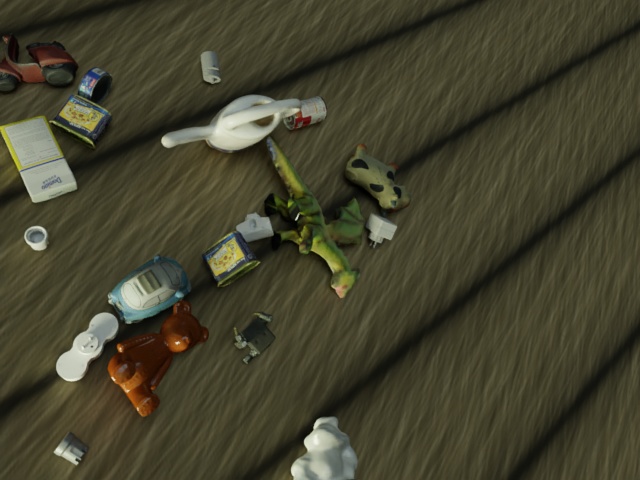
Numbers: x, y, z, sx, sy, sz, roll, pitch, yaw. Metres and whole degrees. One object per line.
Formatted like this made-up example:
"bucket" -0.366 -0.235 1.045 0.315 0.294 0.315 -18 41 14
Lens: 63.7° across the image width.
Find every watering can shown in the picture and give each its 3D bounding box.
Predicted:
"watering can" -0.209 -0.259 1.177 0.351 0.223 0.103 -23 97 -26

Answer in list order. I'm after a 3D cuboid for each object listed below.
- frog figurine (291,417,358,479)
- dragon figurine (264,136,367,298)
"frog figurine" 0.007 0.445 1.035 0.138 0.120 0.163 -10 37 -13
"dragon figurine" 0.004 -0.063 1.252 0.243 0.120 0.416 3 68 -36
